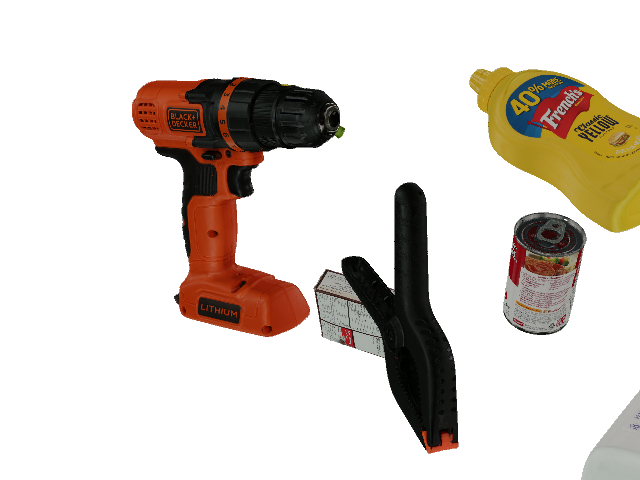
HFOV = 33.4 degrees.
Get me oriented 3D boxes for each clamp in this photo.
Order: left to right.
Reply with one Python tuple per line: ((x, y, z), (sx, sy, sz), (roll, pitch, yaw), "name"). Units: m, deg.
((0.074, 0.067, 0.878), (0.036, 0.210, 0.165), (-8, -28, -20), "clamp")

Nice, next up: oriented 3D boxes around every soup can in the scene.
((0.217, 0.033, 1.040), (0.068, 0.102, 0.068), (0, 37, 0), "soup can")

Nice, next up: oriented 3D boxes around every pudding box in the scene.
((0.052, 0.088, 1.245), (0.114, 0.090, 0.039), (15, 48, 22), "pudding box")

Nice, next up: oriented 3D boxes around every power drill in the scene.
((-0.055, -0.027, 0.786), (0.185, 0.188, 0.057), (10, 22, 40), "power drill")

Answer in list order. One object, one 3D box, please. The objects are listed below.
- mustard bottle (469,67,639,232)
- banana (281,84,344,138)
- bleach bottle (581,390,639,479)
((0.191, -0.086, 0.845), (0.096, 0.058, 0.192), (-34, 52, -21), "mustard bottle")
((-0.052, -0.119, 1.021), (0.070, 0.037, 0.197), (42, 34, 23), "banana")
((0.246, 0.101, 0.629), (0.103, 0.068, 0.250), (18, 29, 32), "bleach bottle")
